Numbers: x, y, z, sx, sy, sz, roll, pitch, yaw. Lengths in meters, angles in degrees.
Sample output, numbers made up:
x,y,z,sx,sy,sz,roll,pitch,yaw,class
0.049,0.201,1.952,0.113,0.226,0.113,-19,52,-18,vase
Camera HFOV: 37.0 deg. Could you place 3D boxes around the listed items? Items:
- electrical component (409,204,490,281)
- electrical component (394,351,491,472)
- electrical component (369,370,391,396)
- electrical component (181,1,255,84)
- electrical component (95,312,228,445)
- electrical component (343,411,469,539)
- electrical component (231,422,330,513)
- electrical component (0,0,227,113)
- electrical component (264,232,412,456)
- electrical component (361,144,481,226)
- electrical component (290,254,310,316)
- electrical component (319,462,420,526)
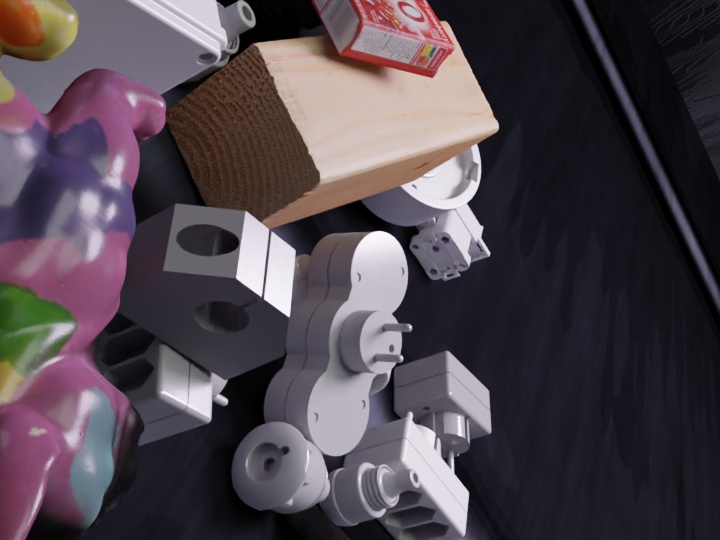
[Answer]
x,y,z,sx,sy,sz,roll,pitch,yaw,class
0.072,-0.029,0.914,0.081,0.042,0.063,54,33,-27,electrical component
0.061,0.111,0.783,0.066,0.047,0.076,44,35,-41,electrical component
-0.005,0.050,0.706,0.066,0.048,0.055,42,29,-43,electrical component
-0.093,-0.143,0.657,0.043,0.062,0.043,42,37,-43,electrical component
-0.091,0.045,0.542,0.076,0.047,0.083,39,39,-46,electrical component
0.034,0.129,0.719,0.083,0.047,0.075,53,30,-29,electrical component
-0.038,0.114,0.597,0.062,0.048,0.048,43,36,-54,electrical component
-0.138,-0.119,0.502,0.109,0.109,0.056,23,49,-56,electrical component
-0.001,0.042,0.633,0.052,0.074,0.138,35,65,-42,electrical component
0.036,-0.087,0.853,0.108,0.060,0.108,17,60,-32,electrical component
-0.037,0.023,0.676,0.035,0.035,0.061,-28,99,-64,electrical component
0.007,0.133,0.649,0.035,0.061,0.035,42,37,-43,electrical component
